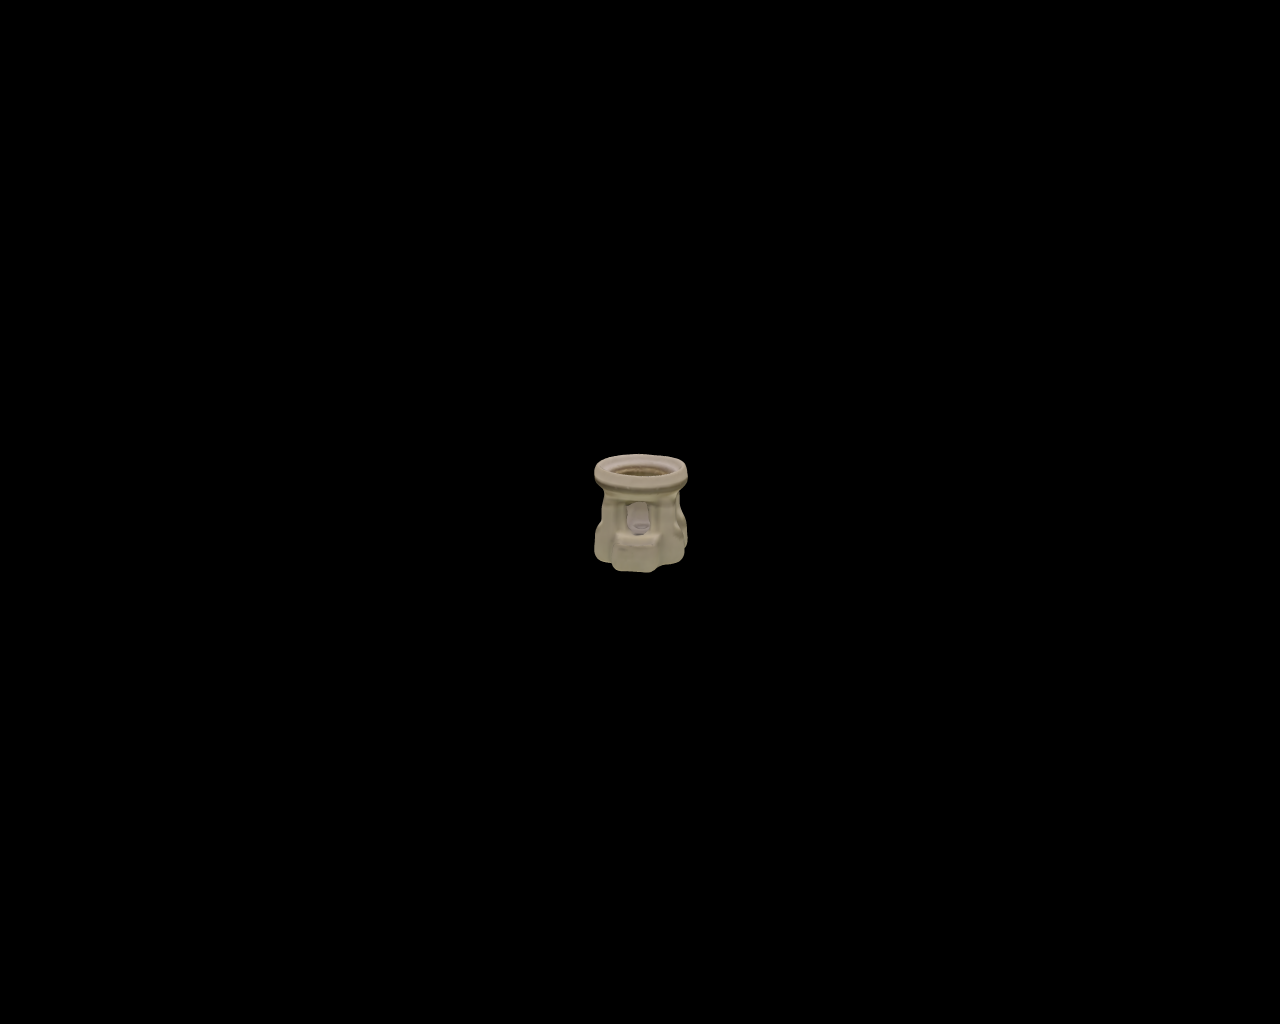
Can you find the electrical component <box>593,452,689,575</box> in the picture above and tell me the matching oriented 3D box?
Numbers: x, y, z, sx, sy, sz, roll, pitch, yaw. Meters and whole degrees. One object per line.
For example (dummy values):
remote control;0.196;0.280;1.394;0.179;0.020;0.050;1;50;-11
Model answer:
electrical component;0.001;-0.003;0.650;0.058;0.056;0.078;2;18;7
